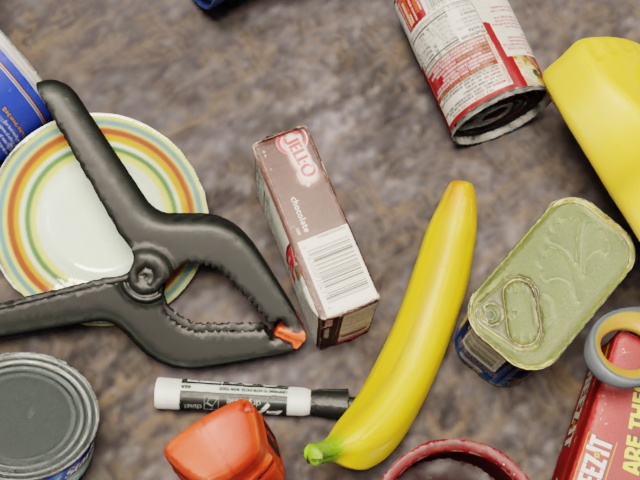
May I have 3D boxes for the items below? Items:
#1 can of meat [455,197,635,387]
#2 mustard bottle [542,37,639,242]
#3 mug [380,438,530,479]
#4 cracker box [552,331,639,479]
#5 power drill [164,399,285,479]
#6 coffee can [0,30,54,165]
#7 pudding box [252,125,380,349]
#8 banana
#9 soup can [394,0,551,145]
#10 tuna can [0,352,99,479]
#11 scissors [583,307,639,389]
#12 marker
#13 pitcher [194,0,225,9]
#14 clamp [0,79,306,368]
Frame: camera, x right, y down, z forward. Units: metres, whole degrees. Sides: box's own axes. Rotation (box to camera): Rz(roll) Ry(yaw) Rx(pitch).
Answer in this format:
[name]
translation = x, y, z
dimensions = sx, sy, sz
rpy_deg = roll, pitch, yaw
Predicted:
[can of meat]
translation = 0.127, 0.035, 0.625
dimensions = 0.057, 0.084, 0.102
rpy_deg = 40, 76, 10
[mustard bottle]
translation = 0.201, -0.027, 0.604
dimensions = 0.058, 0.096, 0.192
rpy_deg = -43, 55, 32
[mug]
translation = 0.073, 0.172, 0.584
dimensions = 0.093, 0.081, 0.117
rpy_deg = -13, 74, -5
[cracker box]
translation = 0.236, 0.168, 0.594
dimensions = 0.214, 0.072, 0.164
rpy_deg = 21, 72, 7
[power drill]
translation = -0.010, 0.176, 0.540
dimensions = 0.057, 0.184, 0.188
rpy_deg = -29, 67, -9
[coffee can]
translation = -0.242, -0.069, 0.640
dimensions = 0.103, 0.103, 0.140
rpy_deg = 43, 77, 11
[pudding box]
translation = -0.004, 0.001, 0.630
dimensions = 0.039, 0.090, 0.113
rpy_deg = -19, 75, -6
[banana]
translation = 0.053, 0.059, 0.626
dimensions = 0.037, 0.069, 0.197
rpy_deg = 19, 64, 21
[soup can]
translation = 0.096, -0.121, 0.679
dimensions = 0.068, 0.068, 0.102
rpy_deg = -20, 74, -7
[tuna can]
translation = -0.170, 0.107, 0.606
dimensions = 0.086, 0.034, 0.086
rpy_deg = 9, 46, -9
[scissors]
translation = 0.200, 0.033, 0.612
dimensions = 0.096, 0.016, 0.201
rpy_deg = 17, 42, 1
[marker]
translation = -0.038, 0.095, 0.638
dimensions = 0.121, 0.020, 0.020
rpy_deg = 3, 73, 0
[pitcher]
translation = -0.002, -0.263, 0.698
dimensions = 0.242, 0.145, 0.149
rpy_deg = -26, 88, -12
[clamp]
translation = -0.103, 0.008, 0.630
dimensions = 0.210, 0.036, 0.164
rpy_deg = 17, 98, -6
